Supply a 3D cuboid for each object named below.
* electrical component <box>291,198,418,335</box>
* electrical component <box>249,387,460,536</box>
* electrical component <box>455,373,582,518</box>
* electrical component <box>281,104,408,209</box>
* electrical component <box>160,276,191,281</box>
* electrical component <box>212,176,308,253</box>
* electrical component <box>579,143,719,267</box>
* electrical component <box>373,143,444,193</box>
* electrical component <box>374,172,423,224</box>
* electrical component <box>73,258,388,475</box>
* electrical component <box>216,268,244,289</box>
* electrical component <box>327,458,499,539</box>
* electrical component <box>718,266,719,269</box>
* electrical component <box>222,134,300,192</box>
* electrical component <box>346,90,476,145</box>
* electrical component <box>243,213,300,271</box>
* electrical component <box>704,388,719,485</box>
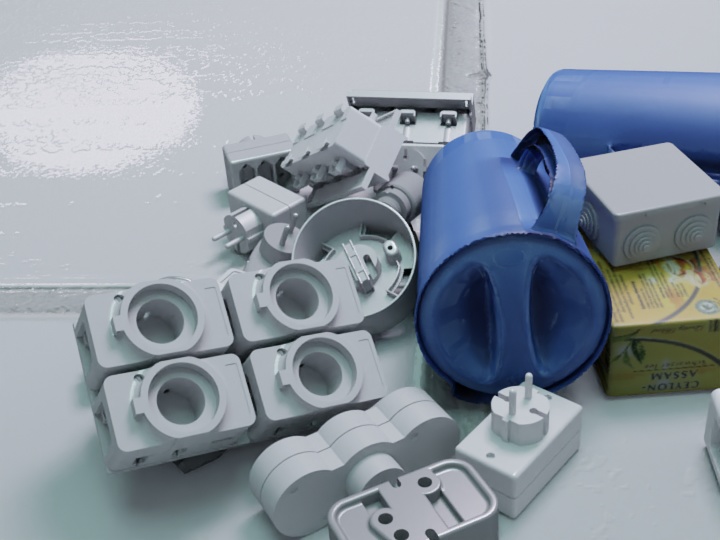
[{"bbox_3d":[0.000,0.000,0.853,0.099,0.064,0.099,-9,55,13],"label":"electrical component"},{"bbox_3d":[0.006,0.131,0.688,0.138,0.052,0.074,-21,37,-22],"label":"electrical component"},{"bbox_3d":[0.104,0.101,0.700,0.047,0.075,0.083,22,42,34],"label":"electrical component"},{"bbox_3d":[-0.019,-0.105,0.969,0.121,0.063,0.078,-11,52,63],"label":"electrical component"},{"bbox_3d":[-0.152,0.034,0.857,0.043,0.043,0.081,2,34,9],"label":"electrical component"},{"bbox_3d":[-0.095,-0.040,0.956,0.077,0.047,0.066,-31,42,-33],"label":"electrical component"},{"bbox_3d":[0.213,-0.049,0.811,0.100,0.048,0.099,-11,34,-10],"label":"electrical component"},{"bbox_3d":[0.045,-0.093,0.991,0.066,0.047,0.077,3,4,11],"label":"electrical component"},{"bbox_3d":[0.030,-0.056,0.933,0.040,0.040,0.078,15,32,26],"label":"electrical component"},{"bbox_3d":[-0.085,0.059,0.722,0.186,0.060,0.105,-9,70,-26],"label":"electrical component"},{"bbox_3d":[-0.087,0.039,0.827,0.096,0.061,0.061,15,39,27],"label":"electrical component"},{"bbox_3d":[0.032,0.161,0.635,0.095,0.059,0.053,-18,36,-19],"label":"electrical component"},{"bbox_3d":[0.341,0.015,0.817,0.109,0.056,0.109,27,45,37],"label":"electrical component"},{"bbox_3d":[-0.101,-0.108,1.057,0.066,0.047,0.076,-13,35,-12],"label":"electrical component"},{"bbox_3d":[0.050,-0.138,1.064,0.121,0.078,0.063,4,64,12],"label":"electrical component"},{"bbox_3d":[-0.066,-0.012,0.885,0.043,0.079,0.077,25,39,3],"label":"electrical component"},{"bbox_3d":[0.275,0.106,0.696,0.089,0.050,0.055,-2,34,3],"label":"electrical component"}]
